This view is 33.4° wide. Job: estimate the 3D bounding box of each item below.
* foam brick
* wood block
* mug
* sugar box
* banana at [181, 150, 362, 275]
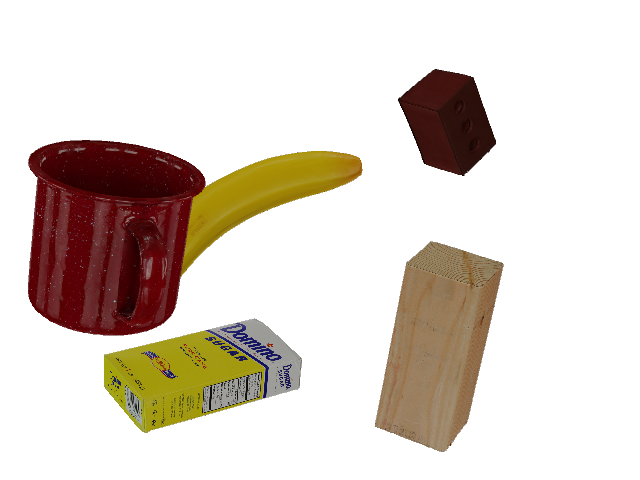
[{"bbox_3d":[0.117,-0.109,0.976,0.053,0.078,0.051,-43,38,-20],"label":"foam brick"},{"bbox_3d":[0.134,0.119,1.208,0.090,0.206,0.090,18,23,20],"label":"wood block"},{"bbox_3d":[-0.108,0.004,0.568,0.093,0.081,0.117,-2,25,-32],"label":"mug"},{"bbox_3d":[-0.116,0.130,1.064,0.175,0.048,0.093,-15,32,-31],"label":"sugar box"},{"bbox_3d":[-0.060,-0.019,0.790,0.197,0.070,0.037,-38,-20,-20],"label":"banana"}]
